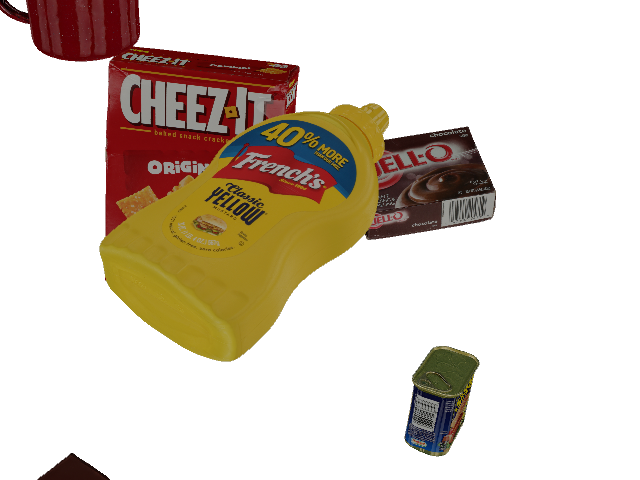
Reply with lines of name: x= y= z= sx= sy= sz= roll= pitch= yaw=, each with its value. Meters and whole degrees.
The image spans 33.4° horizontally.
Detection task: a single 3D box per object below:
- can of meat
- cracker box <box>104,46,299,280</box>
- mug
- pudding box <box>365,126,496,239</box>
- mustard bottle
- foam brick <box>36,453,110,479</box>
can of meat: x=0.134 y=0.180 z=1.195 sx=0.057 sy=0.084 sz=0.102 roll=16 pitch=26 yaw=18
cracker box: x=-0.112 y=-0.060 z=0.985 sx=0.164 sy=0.214 sz=0.072 roll=7 pitch=22 yaw=4
mug: x=-0.189 y=-0.186 z=0.792 sx=0.117 sy=0.081 sz=0.093 roll=3 pitch=34 yaw=2
pudding box: x=0.084 y=-0.050 z=0.913 sx=0.113 sy=0.039 sz=0.090 roll=-8 pitch=45 yaw=-5
mustard bottle: x=-0.024 y=-0.021 z=0.596 sx=0.096 sy=0.058 sz=0.191 roll=28 pitch=53 yaw=27
foam brick: x=-0.096 y=0.140 z=0.453 sx=0.078 sy=0.051 sz=0.052 roll=25 pitch=45 yaw=32
